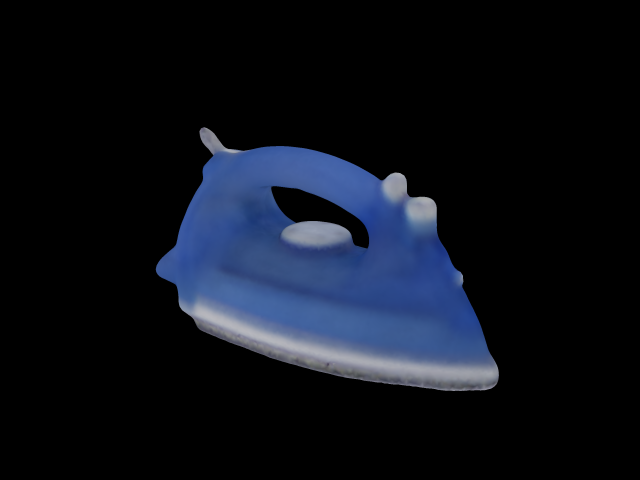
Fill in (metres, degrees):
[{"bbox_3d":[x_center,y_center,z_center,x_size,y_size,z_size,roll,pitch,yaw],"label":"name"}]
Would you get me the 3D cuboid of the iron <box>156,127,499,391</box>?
[{"bbox_3d":[0.004,0.001,0.400,0.257,0.141,0.119,12,23,31],"label":"iron"}]
